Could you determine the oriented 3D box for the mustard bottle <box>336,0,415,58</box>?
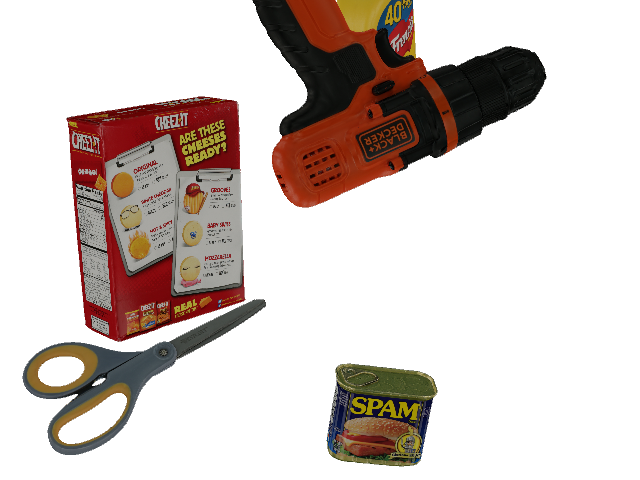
[{"bbox_3d":[0.049,-0.175,0.911,0.058,0.192,0.096,11,34,27],"label":"mustard bottle"}]

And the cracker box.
[{"bbox_3d":[-0.159,-0.026,1.059,0.163,0.214,0.072,-16,22,-42],"label":"cracker box"}]

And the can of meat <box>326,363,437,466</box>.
[{"bbox_3d":[0.060,0.178,1.079,0.102,0.084,0.057,7,18,-6],"label":"can of meat"}]

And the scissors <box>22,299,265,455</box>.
[{"bbox_3d":[-0.140,0.081,0.814,0.096,0.016,0.201,36,54,15],"label":"scissors"}]

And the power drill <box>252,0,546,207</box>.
[{"bbox_3d":[0.031,-0.134,0.654,0.184,0.187,0.057,-25,8,-11],"label":"power drill"}]
